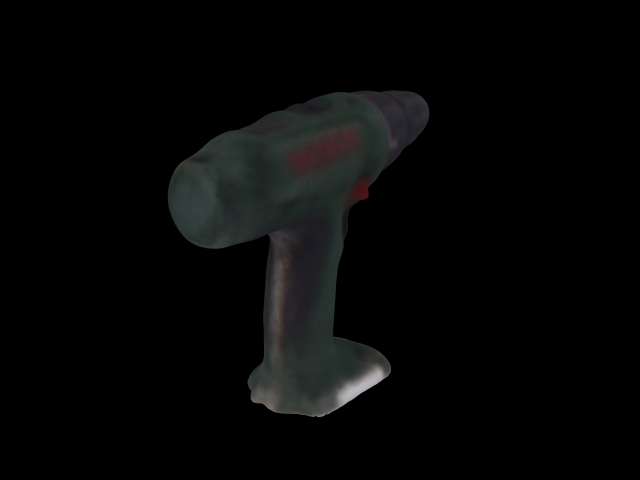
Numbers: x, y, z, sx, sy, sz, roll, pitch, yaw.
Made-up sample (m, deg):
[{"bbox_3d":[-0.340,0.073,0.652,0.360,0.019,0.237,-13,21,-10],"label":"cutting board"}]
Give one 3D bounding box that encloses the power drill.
[{"bbox_3d":[0.004,0.001,0.400,0.075,0.208,0.230,11,17,38],"label":"power drill"}]
